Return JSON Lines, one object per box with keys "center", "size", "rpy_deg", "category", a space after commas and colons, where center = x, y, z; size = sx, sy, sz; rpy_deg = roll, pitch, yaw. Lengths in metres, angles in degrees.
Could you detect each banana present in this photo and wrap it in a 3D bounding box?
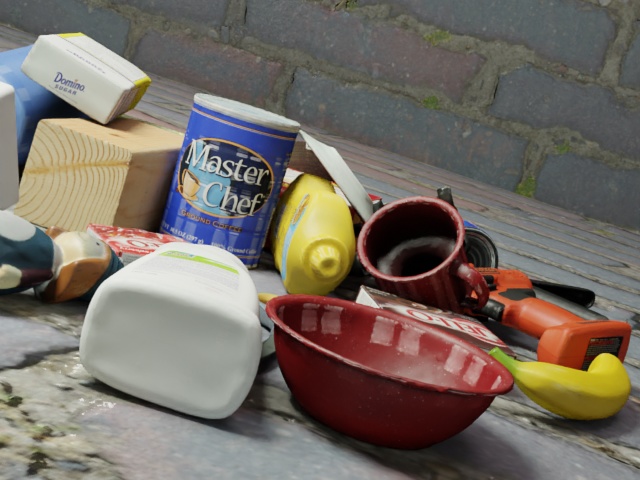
{"center": [0.206, 0.111, 0.835], "size": [0.197, 0.037, 0.070], "rpy_deg": [12, 39, -51], "category": "banana"}

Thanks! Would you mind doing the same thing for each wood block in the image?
{"center": [-0.190, -0.060, 1.000], "size": [0.091, 0.090, 0.206], "rpy_deg": [20, 10, 9], "category": "wood block"}

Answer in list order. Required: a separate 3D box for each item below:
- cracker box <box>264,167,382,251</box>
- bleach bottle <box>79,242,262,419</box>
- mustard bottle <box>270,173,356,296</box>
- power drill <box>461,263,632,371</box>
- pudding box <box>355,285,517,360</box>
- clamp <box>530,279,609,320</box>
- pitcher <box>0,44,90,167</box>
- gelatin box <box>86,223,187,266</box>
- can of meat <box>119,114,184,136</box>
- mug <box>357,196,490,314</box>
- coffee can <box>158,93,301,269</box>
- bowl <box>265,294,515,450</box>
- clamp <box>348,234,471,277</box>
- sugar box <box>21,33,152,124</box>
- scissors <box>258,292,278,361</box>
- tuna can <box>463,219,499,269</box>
{"center": [-0.033, -0.035, 1.186], "size": [0.164, 0.072, 0.213], "rpy_deg": [19, 9, 11], "category": "cracker box"}
{"center": [-0.079, 0.043, 0.701], "size": [0.102, 0.068, 0.251], "rpy_deg": [18, 7, 0], "category": "bleach bottle"}
{"center": [-0.006, 0.001, 0.950], "size": [0.058, 0.096, 0.192], "rpy_deg": [17, 9, -11], "category": "mustard bottle"}
{"center": [0.174, 0.071, 0.986], "size": [0.184, 0.057, 0.188], "rpy_deg": [0, 20, -38], "category": "power drill"}
{"center": [0.088, 0.078, 0.851], "size": [0.113, 0.039, 0.090], "rpy_deg": [15, 9, -16], "category": "pudding box"}
{"center": [0.225, 0.059, 1.201], "size": [0.210, 0.036, 0.164], "rpy_deg": [15, 9, -1], "category": "clamp"}
{"center": [-0.330, -0.137, 1.116], "size": [0.145, 0.149, 0.242], "rpy_deg": [50, 12, -5], "category": "pitcher"}
{"center": [-0.135, 0.015, 0.848], "size": [0.089, 0.030, 0.073], "rpy_deg": [10, 12, -34], "category": "gelatin box"}
{"center": [-0.201, -0.086, 1.140], "size": [0.102, 0.084, 0.057], "rpy_deg": [18, 10, 6], "category": "can of meat"}
{"center": [0.096, 0.026, 0.920], "size": [0.117, 0.093, 0.081], "rpy_deg": [22, -28, 34], "category": "mug"}
{"center": [-0.086, -0.056, 1.000], "size": [0.103, 0.140, 0.103], "rpy_deg": [17, 10, -3], "category": "coffee can"}
{"center": [0.036, 0.086, 0.667], "size": [0.162, 0.055, 0.162], "rpy_deg": [17, 10, -3], "category": "bowl"}
{"center": [0.060, 0.019, 1.059], "size": [0.120, 0.039, 0.172], "rpy_deg": [-4, -5, -22], "category": "clamp"}
{"center": [-0.225, -0.161, 1.044], "size": [0.093, 0.048, 0.176], "rpy_deg": [32, 12, -6], "category": "sugar box"}
{"center": [-0.040, 0.064, 0.785], "size": [0.096, 0.016, 0.201], "rpy_deg": [20, 10, 26], "category": "scissors"}
{"center": [0.144, 0.022, 1.127], "size": [0.086, 0.086, 0.034], "rpy_deg": [13, 12, -20], "category": "tuna can"}
